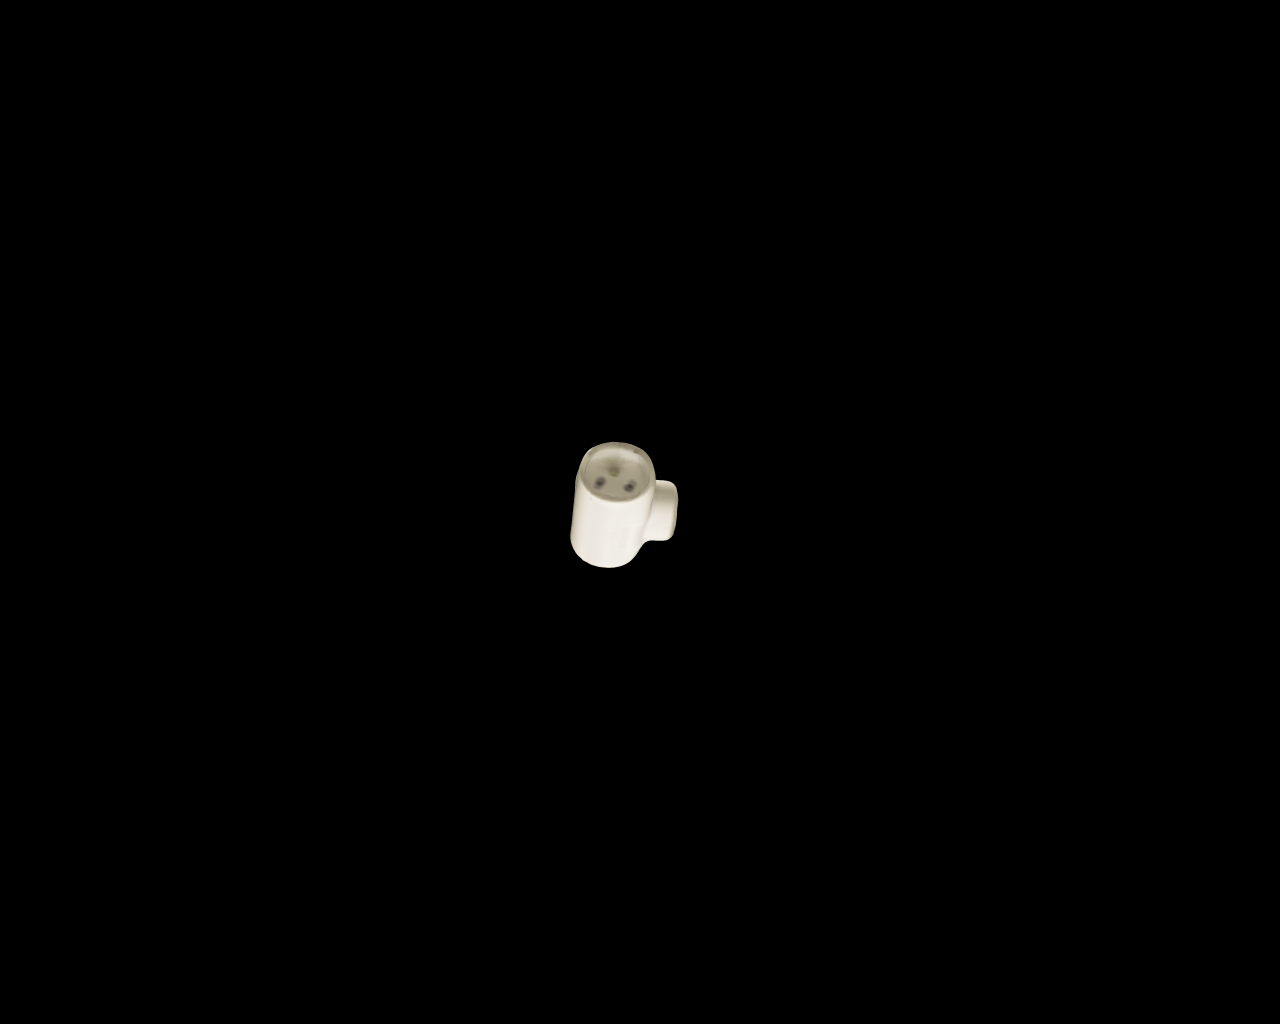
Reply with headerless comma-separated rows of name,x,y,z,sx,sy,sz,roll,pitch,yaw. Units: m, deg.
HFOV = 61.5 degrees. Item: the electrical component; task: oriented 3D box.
electrical component,0.001,-0.003,0.650,0.079,0.043,0.077,3,-33,-5
